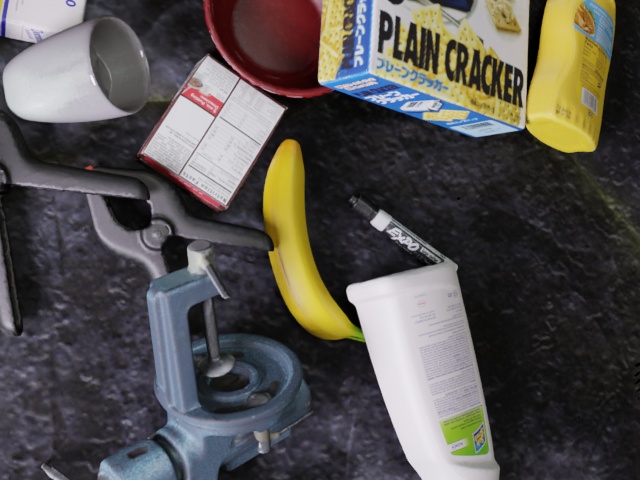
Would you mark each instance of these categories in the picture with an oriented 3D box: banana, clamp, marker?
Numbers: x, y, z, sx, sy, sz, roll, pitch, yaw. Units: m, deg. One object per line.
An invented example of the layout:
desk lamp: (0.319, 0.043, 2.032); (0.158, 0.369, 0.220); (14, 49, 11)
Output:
banana: (-0.016, 0.009, 0.951); (0.069, 0.037, 0.198); (-21, 92, -49)
clamp: (-0.139, 0.006, 0.908); (0.171, 0.039, 0.120); (33, 84, -3)
marker: (0.076, -0.004, 0.988); (0.121, 0.020, 0.020); (36, 73, -10)
clamp: (-0.254, -0.050, 0.870); (0.164, 0.036, 0.210); (-40, 90, -3)

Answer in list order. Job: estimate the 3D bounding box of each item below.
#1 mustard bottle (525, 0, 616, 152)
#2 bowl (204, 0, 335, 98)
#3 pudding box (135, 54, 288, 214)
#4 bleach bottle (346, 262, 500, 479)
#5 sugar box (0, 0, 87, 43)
mustard bottle: (0.250, -0.189, 1.040); (0.096, 0.058, 0.191); (25, 73, -44)
bowl: (-0.031, -0.201, 0.964); (0.162, 0.055, 0.162); (2, 82, -17)
pudding box: (-0.095, -0.093, 0.938); (0.090, 0.039, 0.113); (34, 76, -12)
bleach bottle: (0.101, 0.151, 0.946); (0.102, 0.068, 0.251); (-12, 87, -36)
sugar box: (-0.283, -0.223, 0.893); (0.176, 0.048, 0.093); (11, 77, -17)
